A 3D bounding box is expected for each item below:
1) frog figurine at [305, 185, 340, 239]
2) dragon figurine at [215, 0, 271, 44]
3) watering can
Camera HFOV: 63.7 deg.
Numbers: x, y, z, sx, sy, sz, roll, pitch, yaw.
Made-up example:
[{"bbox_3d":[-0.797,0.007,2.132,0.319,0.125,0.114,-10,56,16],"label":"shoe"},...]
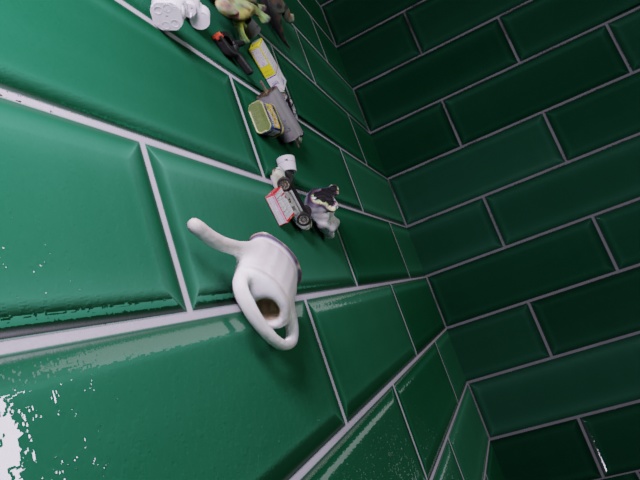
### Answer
[{"bbox_3d":[0.005,-0.082,1.624,0.155,0.123,0.140,100,-21,-45],"label":"frog figurine"},{"bbox_3d":[-0.285,-0.768,1.614,0.239,0.121,0.420,37,23,-43],"label":"dragon figurine"},{"bbox_3d":[-0.129,0.057,1.024,0.343,0.103,0.229,59,19,-22],"label":"watering can"}]
